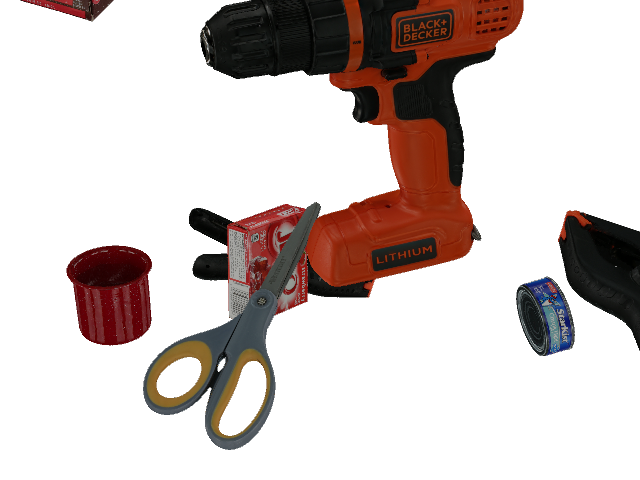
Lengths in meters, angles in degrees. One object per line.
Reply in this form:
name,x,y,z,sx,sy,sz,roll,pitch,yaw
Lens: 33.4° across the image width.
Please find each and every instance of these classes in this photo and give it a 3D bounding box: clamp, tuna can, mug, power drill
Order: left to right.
mug,-0.242,0.059,1.201,0.117,0.081,0.093,23,37,35
clamp,-0.043,0.025,1.115,0.210,0.036,0.164,17,18,-7
power drill,0.027,-0.065,0.625,0.184,0.188,0.057,-11,37,-13
tuna can,0.252,0.086,1.203,0.033,0.086,0.086,-15,2,-8
clamp,0.233,0.037,0.721,0.120,0.039,0.171,-6,43,-27

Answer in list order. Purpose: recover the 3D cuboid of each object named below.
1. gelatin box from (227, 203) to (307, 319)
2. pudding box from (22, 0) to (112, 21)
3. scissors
gelatin box,-0.044,0.020,0.915,0.030,0.089,0.073,18,26,38
pudding box,-0.191,-0.215,0.809,0.090,0.039,0.113,17,38,4
scissors,-0.060,0.049,0.729,0.096,0.201,0.016,3,-38,8
